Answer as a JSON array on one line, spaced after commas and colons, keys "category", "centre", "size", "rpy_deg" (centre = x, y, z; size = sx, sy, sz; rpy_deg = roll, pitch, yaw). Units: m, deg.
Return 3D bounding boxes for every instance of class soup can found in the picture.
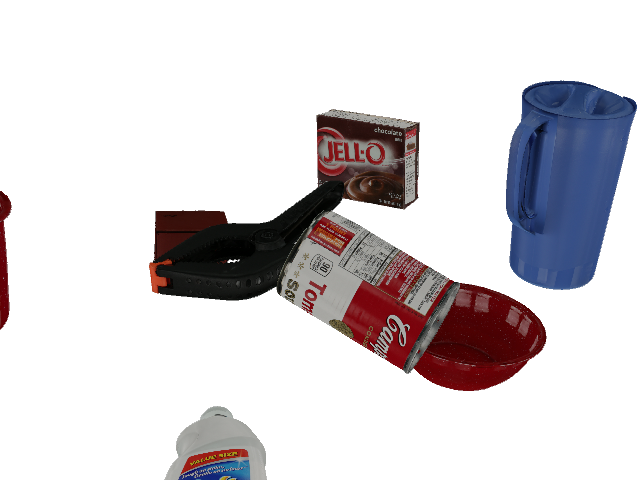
[{"category": "soup can", "centre": [0.031, 0.032, 0.700], "size": [0.102, 0.068, 0.068], "rpy_deg": [30, 7, 11]}]

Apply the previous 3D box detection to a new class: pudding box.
[{"category": "pudding box", "centre": [0.050, -0.089, 1.149], "size": [0.114, 0.090, 0.039], "rpy_deg": [11, 26, 29]}]

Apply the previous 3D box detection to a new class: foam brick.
[{"category": "foam brick", "centre": [-0.139, 0.001, 1.145], "size": [0.078, 0.051, 0.053], "rpy_deg": [0, 25, -10]}]

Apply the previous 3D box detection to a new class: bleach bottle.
[{"category": "bleach bottle", "centre": [-0.091, 0.214, 0.838], "size": [0.102, 0.068, 0.251], "rpy_deg": [-3, 26, -4]}]

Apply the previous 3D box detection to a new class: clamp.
[{"category": "clamp", "centre": [-0.042, 0.005, 0.908], "size": [0.209, 0.036, 0.165], "rpy_deg": [-9, 32, -11]}]

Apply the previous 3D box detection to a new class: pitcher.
[{"category": "pitcher", "centre": [0.292, -0.063, 1.306], "size": [0.149, 0.243, 0.145], "rpy_deg": [4, 27, 2]}]

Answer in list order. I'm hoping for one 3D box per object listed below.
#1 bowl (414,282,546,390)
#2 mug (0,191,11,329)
[{"category": "bowl", "centre": [0.141, 0.102, 1.068], "size": [0.162, 0.055, 0.162], "rpy_deg": [5, 26, -3]}, {"category": "mug", "centre": [-0.247, 0.020, 0.659], "size": [0.117, 0.081, 0.093], "rpy_deg": [-18, 32, -38]}]
